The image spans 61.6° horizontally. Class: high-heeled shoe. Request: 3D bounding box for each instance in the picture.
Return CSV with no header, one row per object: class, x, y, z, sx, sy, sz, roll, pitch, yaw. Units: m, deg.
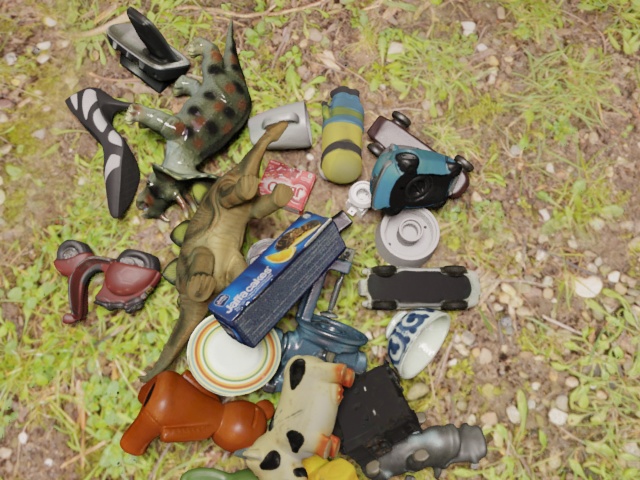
high-heeled shoe,-0.395,-0.157,0.943,0.145,0.086,0.248,1,71,5

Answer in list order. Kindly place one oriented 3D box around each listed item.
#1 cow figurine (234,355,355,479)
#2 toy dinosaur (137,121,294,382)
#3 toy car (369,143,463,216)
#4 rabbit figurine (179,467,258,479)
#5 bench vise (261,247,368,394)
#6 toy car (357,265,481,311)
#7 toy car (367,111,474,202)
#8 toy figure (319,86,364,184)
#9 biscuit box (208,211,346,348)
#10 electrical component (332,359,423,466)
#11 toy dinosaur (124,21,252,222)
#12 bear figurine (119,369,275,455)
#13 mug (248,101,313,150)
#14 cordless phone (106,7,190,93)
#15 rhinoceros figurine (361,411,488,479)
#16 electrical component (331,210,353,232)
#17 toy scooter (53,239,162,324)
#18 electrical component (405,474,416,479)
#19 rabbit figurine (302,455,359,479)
cow figurine,-0.036,0.254,0.735,0.127,0.085,0.195,9,76,24
toy dinosaur,-0.165,0.029,0.811,0.105,0.199,0.471,26,90,-32
toy car,0.145,-0.111,0.874,0.162,0.109,0.103,-7,45,-24
rabbit figurine,-0.139,0.402,0.783,0.159,0.121,0.170,36,59,16
bench vise,-0.014,0.119,0.832,0.224,0.129,0.240,19,93,-3
toy car,0.163,0.080,0.888,0.202,0.056,0.073,0,81,1
toy car,0.174,-0.146,0.952,0.202,0.053,0.089,37,98,11
toy figure,0.038,-0.184,0.943,0.082,0.089,0.180,4,77,8
biscuit box,-0.055,0.050,0.732,0.059,0.062,0.203,20,57,45
electrical component,0.066,0.254,0.783,0.134,0.058,0.115,-30,38,4
toy dinosaur,-0.196,-0.219,0.945,0.192,0.131,0.405,35,71,-6
bear figurine,-0.177,0.274,0.816,0.196,0.132,0.120,29,37,-21
mug,-0.073,-0.195,0.942,0.107,0.109,0.080,-10,92,7
cordless phone,-0.320,-0.357,0.943,0.147,0.184,0.089,38,82,9
rhinoceros figurine,0.150,0.314,0.795,0.190,0.111,0.073,-16,40,9
electrical component,-0.002,-0.003,0.913,0.119,0.047,0.075,-39,78,-11
toy scooter,-0.355,0.077,0.877,0.184,0.075,0.135,8,74,5
electrical component,0.140,0.408,0.811,0.063,0.021,0.094,18,74,4
rabbit figurine,-0.021,0.404,0.755,0.173,0.122,0.162,-31,114,-39
